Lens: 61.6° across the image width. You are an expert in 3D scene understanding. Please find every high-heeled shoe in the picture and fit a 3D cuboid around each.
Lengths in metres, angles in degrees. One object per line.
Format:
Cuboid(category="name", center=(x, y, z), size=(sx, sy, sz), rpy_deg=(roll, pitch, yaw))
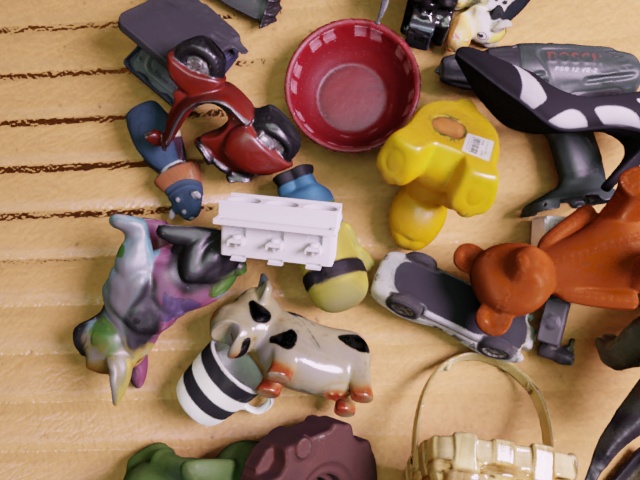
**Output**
Cuboid(category="high-heeled shoe", center=(0.274, -0.162, 0.559), size=(0.249, 0.086, 0.145), rpy_deg=(39, 91, -4))

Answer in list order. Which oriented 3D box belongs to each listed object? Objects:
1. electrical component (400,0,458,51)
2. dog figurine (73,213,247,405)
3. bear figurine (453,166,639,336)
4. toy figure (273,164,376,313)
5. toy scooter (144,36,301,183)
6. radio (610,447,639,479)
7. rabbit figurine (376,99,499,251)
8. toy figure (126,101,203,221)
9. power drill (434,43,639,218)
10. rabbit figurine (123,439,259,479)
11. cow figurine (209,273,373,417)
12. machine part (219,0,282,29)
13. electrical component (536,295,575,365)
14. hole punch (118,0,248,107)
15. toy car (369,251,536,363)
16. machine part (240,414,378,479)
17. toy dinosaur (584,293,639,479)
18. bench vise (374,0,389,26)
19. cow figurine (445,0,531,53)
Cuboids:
Cuboid(category="electrical component", center=(0.134, -0.296, 0.628), size=(0.058, 0.115, 0.134), rpy_deg=(15, 87, 6))
Cuboid(category="dog figurine", center=(-0.191, 0.084, 0.639), size=(0.192, 0.108, 0.219), rpy_deg=(9, 93, 1))
Cuboid(category="bear figurine", center=(0.246, 0.018, 0.546), size=(0.196, 0.131, 0.120), rpy_deg=(-10, 65, 1))
Cuboid(category="toy figure", center=(-0.005, 0.000, 0.636), size=(0.082, 0.089, 0.180), rpy_deg=(-23, 91, 32))
Cuboid(category="toy scooter", center=(-0.120, -0.127, 0.615), size=(0.135, 0.075, 0.183), rpy_deg=(-37, 117, 19))
Cuboid(category="radio", center=(0.343, 0.354, 0.579), size=(0.073, 0.131, 0.229), rpy_deg=(38, 90, -7))
Cuboid(category="rabbit figurine", center=(0.120, -0.068, 0.612), size=(0.122, 0.173, 0.162), rpy_deg=(14, 44, 3))
Cuboid(category="toy figure", center=(-0.185, -0.096, 0.667), size=(0.058, 0.064, 0.154), rpy_deg=(-29, 92, -35))
Cuboid(category="power drill", center=(0.263, -0.132, 0.639), size=(0.232, 0.086, 0.207), rpy_deg=(-7, 80, 1))
Cuboid(category="rabbit figurine", center=(-0.135, 0.276, 0.617), size=(0.170, 0.159, 0.121), rpy_deg=(-20, 77, -13))
Cuboid(category="cow figurine", center=(-0.033, 0.119, 0.629), size=(0.195, 0.085, 0.127), rpy_deg=(18, 45, -9))
Cuboid(category="machine part", center=(-0.108, -0.325, 0.673), size=(0.139, 0.039, 0.084), rpy_deg=(38, 113, 0))
Cuboid(category="electrical component", center=(0.285, 0.093, 0.630), size=(0.045, 0.078, 0.102), rpy_deg=(14, 85, 25))
Cuboid(category="hole punch", center=(-0.173, -0.234, 0.667), size=(0.142, 0.092, 0.116), rpy_deg=(40, 60, 6))
Cuboid(category="toy car", center=(0.158, 0.077, 0.633), size=(0.202, 0.056, 0.073), rpy_deg=(25, 66, 0))
Cuboid(category="machine part", center=(-0.006, 0.286, 0.596), size=(0.179, 0.056, 0.179), rpy_deg=(5, 82, -41))
Cuboid(category="toy dinosaur", center=(0.387, 0.074, 0.531), size=(0.131, 0.192, 0.405), rpy_deg=(31, 57, 15))
Cuboid(category="bench vise", center=(-0.013, -0.366, 0.587), size=(0.224, 0.240, 0.129), rpy_deg=(31, 92, 20))
Cuboid(category="cow figurine", center=(0.217, -0.293, 0.650), size=(0.098, 0.068, 0.167), rpy_deg=(23, 90, -2))
